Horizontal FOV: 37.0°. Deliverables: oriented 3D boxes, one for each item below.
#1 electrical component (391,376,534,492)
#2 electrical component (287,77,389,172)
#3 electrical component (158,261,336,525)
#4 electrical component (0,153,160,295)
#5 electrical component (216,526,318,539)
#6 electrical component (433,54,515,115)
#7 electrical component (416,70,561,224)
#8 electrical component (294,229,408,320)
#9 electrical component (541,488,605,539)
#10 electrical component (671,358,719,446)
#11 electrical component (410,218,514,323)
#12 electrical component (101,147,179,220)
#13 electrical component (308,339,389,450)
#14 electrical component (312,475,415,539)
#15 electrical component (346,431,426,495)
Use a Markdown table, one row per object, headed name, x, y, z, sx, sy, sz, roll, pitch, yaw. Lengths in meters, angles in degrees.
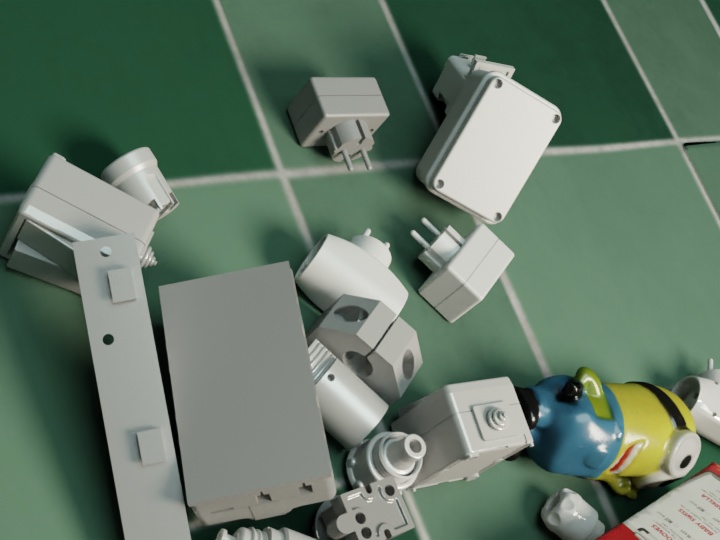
| name | x | y | z | sx | sy | sz | roll | pitch | yaw |
| --- | --- | --- | --- | --- | --- | --- | --- | --- | --- |
| electrical component | 0.074 | 0.112 | 0.774 | 0.062 | 0.096 | 0.061 | -4 | 65 | -33 |
| electrical component | -0.012 | -0.115 | 0.887 | 0.066 | 0.047 | 0.076 | -7 | 67 | -35 |
| electrical component | -0.074 | 0.081 | 0.703 | 0.089 | 0.061 | 0.150 | -11 | 63 | -4 |
| electrical component | -0.182 | -0.019 | 0.714 | 0.096 | 0.062 | 0.061 | 29 | 52 | -15 |
| electrical component | -0.055 | 0.184 | 0.687 | 0.078 | 0.040 | 0.040 | 25 | 52 | -18 |
| electrical component | 0.099 | -0.158 | 0.970 | 0.042 | 0.081 | 0.063 | 6 | 38 | -29 |
| electrical component | 0.108 | -0.104 | 0.910 | 0.078 | 0.113 | 0.057 | 28 | 8 | -16 |
| electrical component | 0.000 | 0.000 | 0.829 | 0.077 | 0.043 | 0.079 | 36 | 50 | -9 |
| electrical component | 0.170 | 0.197 | 0.825 | 0.061 | 0.035 | 0.035 | 41 | 49 | -8 |
| electrical component | 0.319 | 0.115 | 0.961 | 0.077 | 0.043 | 0.079 | 29 | 51 | -15 |
| electrical component | 0.074 | -0.010 | 0.879 | 0.077 | 0.047 | 0.065 | 44 | 49 | -3 |
| electrical component | -0.156 | -0.058 | 0.769 | 0.040 | 0.040 | 0.046 | -32 | 88 | -40 |
| electrical component | -0.024 | 0.085 | 0.763 | 0.081 | 0.043 | 0.043 | 43 | 49 | -3 |
| electrical component | -0.001 | 0.169 | 0.719 | 0.066 | 0.055 | 0.048 | -12 | 70 | -37 |
| electrical component | 0.023 | 0.133 | 0.751 | 0.048 | 0.062 | 0.048 | 16 | 56 | -24 |
